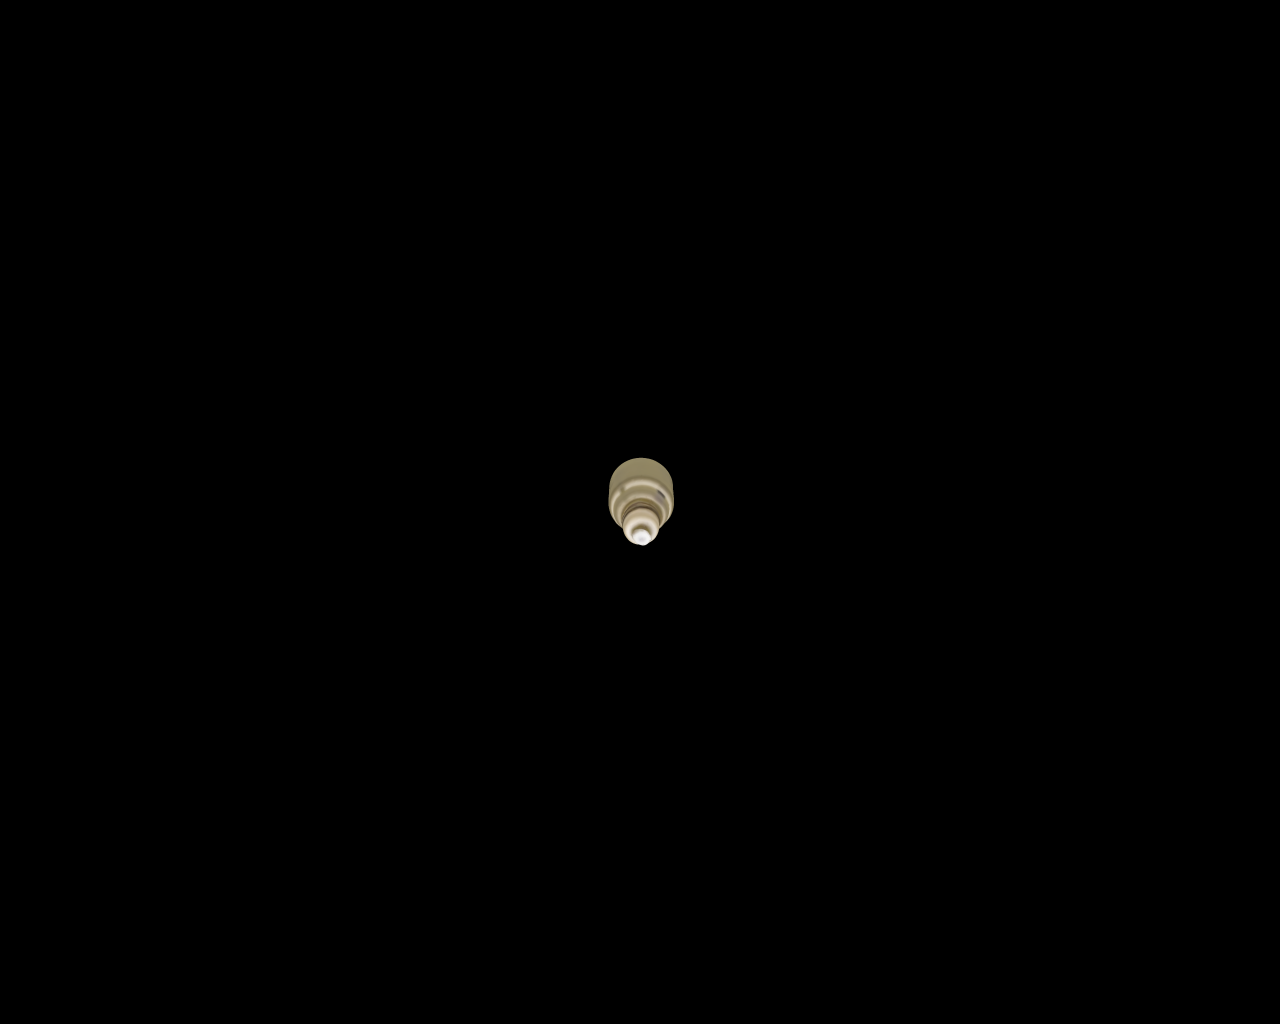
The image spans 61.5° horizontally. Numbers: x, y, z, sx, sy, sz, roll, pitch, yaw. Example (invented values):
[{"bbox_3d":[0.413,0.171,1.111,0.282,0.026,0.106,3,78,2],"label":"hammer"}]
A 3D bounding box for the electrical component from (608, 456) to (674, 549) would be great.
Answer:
[{"bbox_3d":[0.001,-0.003,0.650,0.040,0.040,0.078,0,29,0],"label":"electrical component"}]
